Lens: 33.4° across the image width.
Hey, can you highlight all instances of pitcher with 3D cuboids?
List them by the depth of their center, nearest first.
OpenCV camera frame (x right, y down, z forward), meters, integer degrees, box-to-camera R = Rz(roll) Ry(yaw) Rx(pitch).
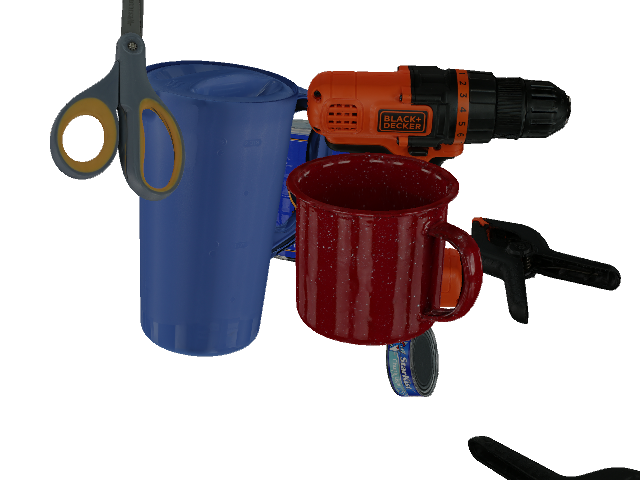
[{"bbox_3d":[-0.086,-0.028,0.927,0.149,0.243,0.144,15,24,19],"label":"pitcher"}]

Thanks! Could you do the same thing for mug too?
[{"bbox_3d":[0.037,0.008,0.581,0.117,0.081,0.093,18,29,34],"label":"mug"}]

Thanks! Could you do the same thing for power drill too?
[{"bbox_3d":[0.081,-0.039,0.786,0.184,0.188,0.057,3,33,2],"label":"power drill"}]

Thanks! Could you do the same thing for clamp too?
[{"bbox_3d":[0.202,0.229,0.862,0.210,0.036,0.164,2,36,24],"label":"clamp"},{"bbox_3d":[0.213,0.020,1.066,0.120,0.039,0.171,-9,32,-15],"label":"clamp"}]

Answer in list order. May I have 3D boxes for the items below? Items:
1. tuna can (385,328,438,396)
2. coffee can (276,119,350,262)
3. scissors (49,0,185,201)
[{"bbox_3d":[0.106,0.137,1.231,0.034,0.086,0.086,-5,-2,26],"label":"tuna can"},{"bbox_3d":[-0.009,-0.055,1.144,0.103,0.140,0.103,4,11,-1],"label":"coffee can"},{"bbox_3d":[-0.143,-0.119,0.708,0.096,0.202,0.016,-9,-15,-28],"label":"scissors"}]
